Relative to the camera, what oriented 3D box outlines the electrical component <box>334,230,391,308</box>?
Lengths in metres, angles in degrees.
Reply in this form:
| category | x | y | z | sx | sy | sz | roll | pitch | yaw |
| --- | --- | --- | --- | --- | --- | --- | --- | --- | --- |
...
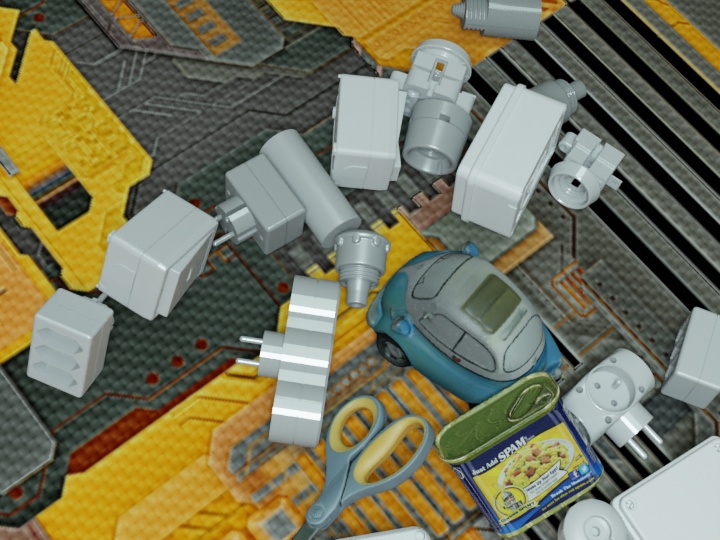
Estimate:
| category | x | y | z | sx | sy | sz | roll | pitch | yaw |
| --- | --- | --- | --- | --- | --- | --- | --- | --- | --- |
| electrical component | 0.000 | 0.000 | 0.896 | 0.048 | 0.048 | 0.062 | 7 | 72 | -4 |

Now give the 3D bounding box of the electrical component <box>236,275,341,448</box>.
| category | x | y | z | sx | sy | sz | roll | pitch | yaw |
| --- | --- | --- | --- | --- | --- | --- | --- | --- | --- |
| electrical component | -0.060 | 0.068 | 0.851 | 0.074 | 0.052 | 0.138 | 9 | 65 | -2 |

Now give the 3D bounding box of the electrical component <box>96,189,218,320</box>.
| category | x | y | z | sx | sy | sz | roll | pitch | yaw |
| --- | --- | --- | --- | --- | --- | --- | --- | --- | --- |
| electrical component | -0.155 | -0.014 | 0.861 | 0.061 | 0.061 | 0.096 | 31 | 40 | 7 |

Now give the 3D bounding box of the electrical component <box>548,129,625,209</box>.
| category | x | y | z | sx | sy | sz | roll | pitch | yaw |
| --- | --- | --- | --- | --- | --- | --- | --- | --- | --- |
| electrical component | 0.199 | -0.087 | 0.960 | 0.066 | 0.048 | 0.055 | 35 | 59 | 9 |

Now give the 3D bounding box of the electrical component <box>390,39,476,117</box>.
| category | x | y | z | sx | sy | sz | roll | pitch | yaw |
| --- | --- | --- | --- | --- | --- | --- | --- | --- | --- |
| electrical component | 0.069 | -0.171 | 0.976 | 0.078 | 0.058 | 0.057 | 19 | 67 | 2 |

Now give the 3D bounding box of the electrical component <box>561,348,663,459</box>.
| category | x | y | z | sx | sy | sz | roll | pitch | yaw |
| --- | --- | --- | --- | --- | --- | --- | --- | --- | --- |
| electrical component | 0.209 | 0.116 | 0.867 | 0.077 | 0.044 | 0.079 | -37 | 74 | -20 |

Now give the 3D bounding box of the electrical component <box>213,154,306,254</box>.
| category | x | y | z | sx | sy | sz | roll | pitch | yaw |
| --- | --- | --- | --- | --- | --- | --- | --- | --- | --- |
| electrical component | -0.096 | -0.046 | 0.903 | 0.077 | 0.047 | 0.065 | -31 | 72 | -19 |

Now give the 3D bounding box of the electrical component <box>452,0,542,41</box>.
| category | x | y | z | sx | sy | sz | roll | pitch | yaw |
| --- | --- | --- | --- | --- | --- | --- | --- | --- | --- |
| electrical component | 0.128 | -0.244 | 1.024 | 0.081 | 0.043 | 0.043 | 5 | 65 | -5 |

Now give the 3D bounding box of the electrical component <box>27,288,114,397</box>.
| category | x | y | z | sx | sy | sz | roll | pitch | yaw |
| --- | --- | --- | --- | --- | --- | --- | --- | --- | --- |
| electrical component | -0.218 | 0.046 | 0.840 | 0.047 | 0.065 | 0.076 | 22 | 36 | 3 |

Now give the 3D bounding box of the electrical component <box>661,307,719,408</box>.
| category | x | y | z | sx | sy | sz | roll | pitch | yaw |
| --- | --- | --- | --- | --- | --- | --- | --- | --- | --- |
| electrical component | 0.300 | 0.079 | 0.890 | 0.077 | 0.047 | 0.065 | 20 | 64 | 9 |

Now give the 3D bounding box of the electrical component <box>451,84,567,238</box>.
| category | x | y | z | sx | sy | sz | roll | pitch | yaw |
| --- | --- | --- | --- | --- | --- | --- | --- | --- | --- |
| electrical component | 0.129 | -0.096 | 0.935 | 0.057 | 0.078 | 0.113 | 24 | 65 | 12 |

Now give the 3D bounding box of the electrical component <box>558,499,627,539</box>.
| category | x | y | z | sx | sy | sz | roll | pitch | yaw |
| --- | --- | --- | --- | --- | --- | --- | --- | --- | --- |
| electrical component | 0.170 | 0.202 | 0.812 | 0.048 | 0.062 | 0.048 | 3 | 65 | -7 |

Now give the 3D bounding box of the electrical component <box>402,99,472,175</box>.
| category | x | y | z | sx | sy | sz | roll | pitch | yaw |
| --- | --- | --- | --- | --- | --- | --- | --- | --- | --- |
| electrical component | 0.067 | -0.116 | 0.952 | 0.055 | 0.055 | 0.047 | 17 | 68 | 1 |

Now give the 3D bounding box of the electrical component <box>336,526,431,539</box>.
| category | x | y | z | sx | sy | sz | roll | pitch | yaw |
| --- | --- | --- | --- | --- | --- | --- | --- | --- | --- |
| electrical component | 0.020 | 0.248 | 0.775 | 0.078 | 0.057 | 0.113 | -7 | 66 | -10 |

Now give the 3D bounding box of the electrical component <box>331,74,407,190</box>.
| category | x | y | z | sx | sy | sz | roll | pitch | yaw |
| --- | --- | --- | --- | --- | --- | --- | --- | --- | --- |
| electrical component | 0.007 | -0.125 | 0.944 | 0.061 | 0.061 | 0.096 | 5 | 65 | -5 |

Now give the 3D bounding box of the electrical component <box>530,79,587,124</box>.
| category | x | y | z | sx | sy | sz | roll | pitch | yaw |
| --- | --- | --- | --- | --- | --- | --- | --- | --- | --- |
| electrical component | 0.180 | -0.155 | 0.989 | 0.062 | 0.043 | 0.043 | -29 | 72 | -19 |

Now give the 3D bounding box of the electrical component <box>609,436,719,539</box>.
| category | x | y | z | sx | sy | sz | roll | pitch | yaw |
| --- | --- | --- | --- | --- | --- | --- | --- | --- | --- |
| electrical component | 0.259 | 0.202 | 0.827 | 0.109 | 0.056 | 0.108 | -27 | 71 | -18 |
